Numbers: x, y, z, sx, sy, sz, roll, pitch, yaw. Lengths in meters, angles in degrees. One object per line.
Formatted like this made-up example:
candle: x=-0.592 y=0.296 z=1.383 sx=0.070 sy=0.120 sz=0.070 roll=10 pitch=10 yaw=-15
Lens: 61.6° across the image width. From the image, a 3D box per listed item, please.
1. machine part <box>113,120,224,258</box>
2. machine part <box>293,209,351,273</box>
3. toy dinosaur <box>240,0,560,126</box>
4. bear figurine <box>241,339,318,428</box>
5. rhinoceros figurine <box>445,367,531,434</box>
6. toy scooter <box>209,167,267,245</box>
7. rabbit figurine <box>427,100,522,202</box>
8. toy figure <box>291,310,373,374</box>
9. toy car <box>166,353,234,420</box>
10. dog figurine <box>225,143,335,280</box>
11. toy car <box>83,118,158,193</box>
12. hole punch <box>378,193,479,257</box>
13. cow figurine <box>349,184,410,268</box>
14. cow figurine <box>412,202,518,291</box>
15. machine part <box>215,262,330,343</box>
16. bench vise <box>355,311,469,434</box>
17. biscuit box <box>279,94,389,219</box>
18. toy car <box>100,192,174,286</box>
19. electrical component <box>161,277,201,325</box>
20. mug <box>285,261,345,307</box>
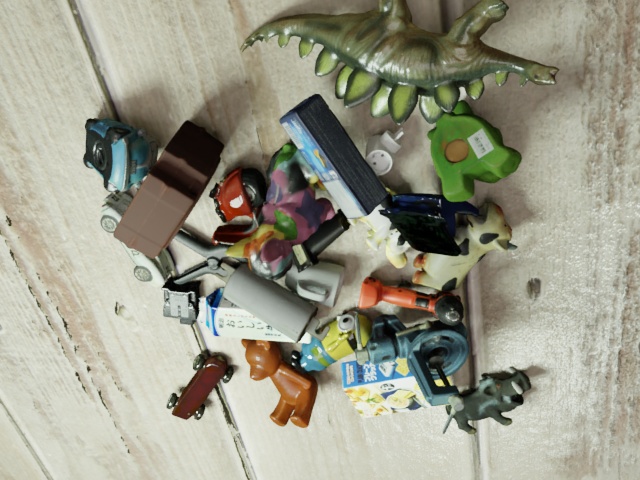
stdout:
machine part: x=-0.249 y=-0.083 z=0.899 sx=0.087 sy=0.201 sz=0.201 roll=33 pitch=118 yaw=-15
machine part: x=-0.002 y=-0.003 z=0.994 sx=0.139 sy=0.084 sz=0.039 roll=-40 pitch=146 yaw=18
toy dinosaur: x=0.096 y=-0.277 z=0.772 sx=0.472 sy=0.105 sz=0.198 roll=24 pitch=105 yaw=21
bear figurine: x=-0.097 y=0.296 z=1.146 sx=0.195 sy=0.132 sz=0.120 roll=43 pitch=144 yaw=-25
rhinoceros figurine: x=0.365 y=0.341 z=1.159 sx=0.190 sy=0.073 sz=0.112 roll=-31 pitch=102 yaw=23
toy scooter: x=-0.151 y=-0.045 z=0.987 sx=0.135 sy=0.075 sz=0.183 roll=-11 pitch=123 yaw=13
rabbit figurine: x=0.238 y=-0.136 z=0.860 sx=0.121 sy=0.170 sz=0.159 roll=-43 pitch=66 yaw=23
toy figure: x=0.027 y=0.213 z=1.112 sx=0.180 sy=0.082 sz=0.089 roll=-37 pitch=131 yaw=15
toy car: x=-0.277 y=0.336 z=1.230 sx=0.089 sy=0.053 sz=0.202 roll=26 pitch=116 yaw=-21
dog figurine: x=-0.066 y=-0.043 z=0.882 sx=0.109 sy=0.219 sz=0.191 roll=10 pitch=124 yaw=26
toy car: x=-0.335 y=-0.149 z=0.923 sx=0.162 sy=0.103 sz=0.109 roll=31 pitch=118 yaw=40
hole punch: x=0.186 y=-0.043 z=0.892 sx=0.115 sy=0.142 sz=0.092 roll=43 pitch=73 yaw=-34
cow figurine: x=0.123 y=-0.029 z=0.972 sx=0.098 sy=0.068 sz=0.167 roll=-39 pitch=112 yaw=13
cow figurine: x=0.264 y=0.015 z=0.970 sx=0.127 sy=0.085 sz=0.194 roll=23 pitch=123 yaw=-9
machine part: x=-0.093 y=0.118 z=1.009 sx=0.243 sy=0.079 sz=0.079 roll=31 pitch=120 yaw=9
bench vise: x=0.183 y=0.220 z=0.979 sx=0.224 sy=0.241 sz=0.128 roll=-1 pitch=119 yaw=-12
biscuit box: x=0.023 y=-0.130 z=0.855 sx=0.202 sy=0.063 sz=0.059 roll=54 pitch=152 yaw=-17
toy car: x=-0.350 y=-0.001 z=1.031 sx=0.056 sy=0.073 sz=0.201 roll=-15 pitch=117 yaw=18
electrical component: x=-0.287 y=0.138 z=1.121 sx=0.075 sy=0.048 sz=0.119 roll=10 pitch=119 yaw=1
mug: x=-0.015 y=0.083 z=1.031 sx=0.107 sy=0.109 sz=0.080 roll=15 pitch=118 yaw=11
